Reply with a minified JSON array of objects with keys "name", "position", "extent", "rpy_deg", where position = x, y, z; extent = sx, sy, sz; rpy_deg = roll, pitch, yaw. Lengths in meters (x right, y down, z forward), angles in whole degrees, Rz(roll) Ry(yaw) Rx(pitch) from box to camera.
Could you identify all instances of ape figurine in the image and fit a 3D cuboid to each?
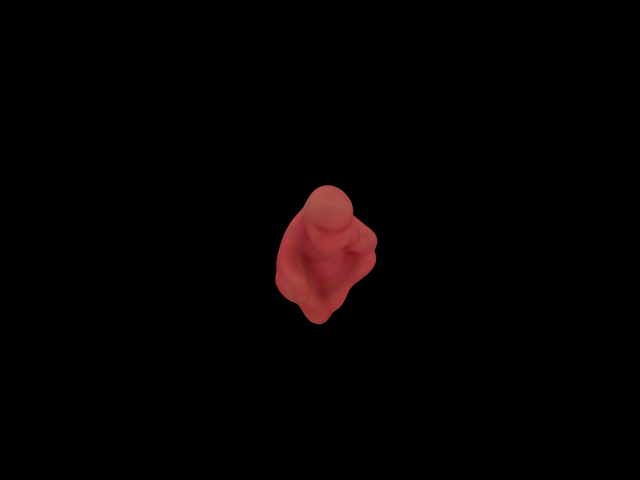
[{"name":"ape figurine","position":[0.004,0.001,0.400],"extent":[0.078,0.092,0.076],"rpy_deg":[-11,50,-9]}]
